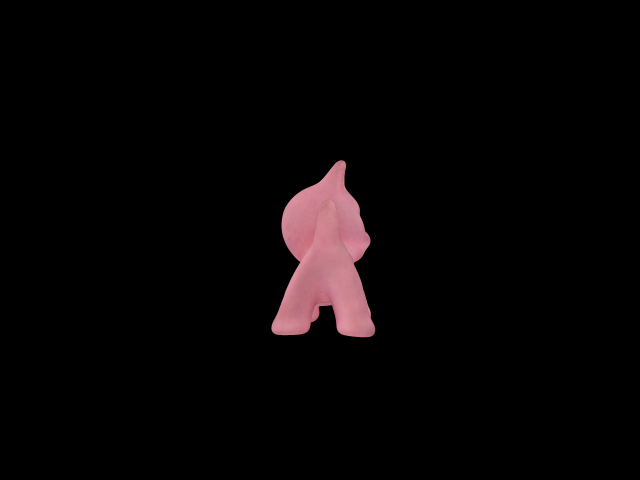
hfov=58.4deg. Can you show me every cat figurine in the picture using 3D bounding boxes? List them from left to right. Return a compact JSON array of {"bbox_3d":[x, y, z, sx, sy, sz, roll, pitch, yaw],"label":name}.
[{"bbox_3d":[0.004,0.001,0.400,0.067,0.118,0.128,0,0,0],"label":"cat figurine"}]
